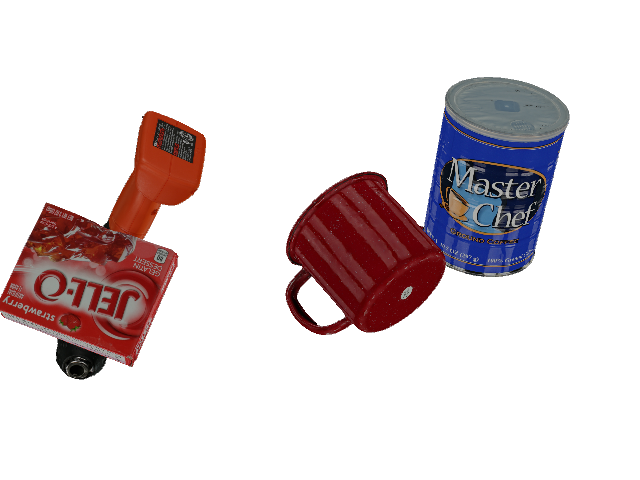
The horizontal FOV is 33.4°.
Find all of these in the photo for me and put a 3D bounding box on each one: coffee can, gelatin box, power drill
[{"bbox_3d":[0.147,-0.055,0.915,0.102,0.140,0.103,4,34,-3],"label":"coffee can"},{"bbox_3d":[-0.142,0.027,0.657,0.089,0.073,0.030,21,-18,0],"label":"gelatin box"},{"bbox_3d":[-0.160,0.001,0.875,0.057,0.188,0.184,24,29,-19],"label":"power drill"}]

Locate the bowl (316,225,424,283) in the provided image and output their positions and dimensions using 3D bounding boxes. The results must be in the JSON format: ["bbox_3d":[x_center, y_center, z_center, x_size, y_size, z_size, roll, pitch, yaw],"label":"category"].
[{"bbox_3d":[0.052,0.025,1.093,0.162,0.055,0.162,1,17,-1],"label":"bowl"}]

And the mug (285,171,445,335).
[{"bbox_3d":[0.027,0.020,0.768,0.117,0.081,0.093,-42,-26,3],"label":"mug"}]
